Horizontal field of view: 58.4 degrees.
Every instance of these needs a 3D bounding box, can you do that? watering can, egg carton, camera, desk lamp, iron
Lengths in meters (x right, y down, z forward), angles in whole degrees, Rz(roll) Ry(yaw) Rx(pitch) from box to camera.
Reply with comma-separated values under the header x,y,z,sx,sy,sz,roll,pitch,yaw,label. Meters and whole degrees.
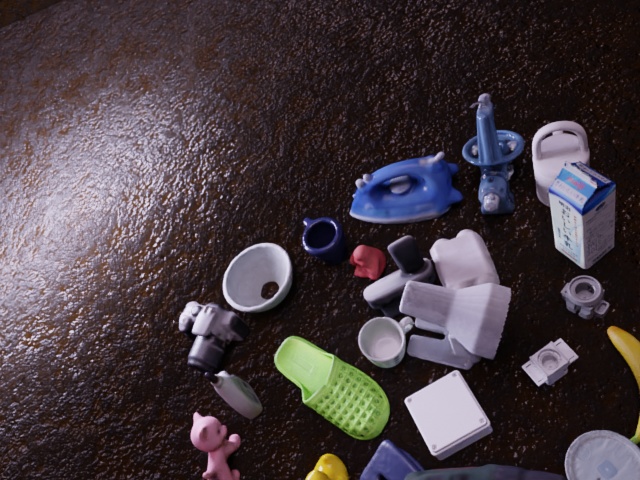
x,y,z,sx,sy,sz,roll,pitch,yaw,label
0.455,-0.145,1.074,0.101,0.195,0.172,-25,51,9,watering can
0.280,0.053,1.106,0.107,0.070,0.150,-22,52,11,egg carton
-0.248,0.210,1.233,0.142,0.101,0.137,7,62,29,camera
0.229,0.143,0.977,0.202,0.214,0.118,7,62,29,desk lamp
0.166,-0.116,1.227,0.257,0.142,0.118,-12,54,18,iron

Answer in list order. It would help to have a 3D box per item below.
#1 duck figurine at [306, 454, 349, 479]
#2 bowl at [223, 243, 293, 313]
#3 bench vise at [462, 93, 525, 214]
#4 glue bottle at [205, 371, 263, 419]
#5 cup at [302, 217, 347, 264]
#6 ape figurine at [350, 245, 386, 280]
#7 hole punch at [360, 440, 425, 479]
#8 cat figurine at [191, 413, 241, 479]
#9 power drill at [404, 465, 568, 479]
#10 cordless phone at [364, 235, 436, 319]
x,y,z,sx,sy,sz,roll,pitch,yaw,label
0.004,0.418,0.983,0.077,0.086,0.104,-5,57,23,duck figurine
-0.126,0.095,1.268,0.167,0.075,0.167,-12,54,18,bowl
0.347,-0.166,1.123,0.121,0.220,0.207,-18,53,14,bench vise
-0.172,0.286,1.099,0.037,0.174,0.078,-38,51,-2,glue bottle
0.011,0.004,1.250,0.092,0.095,0.117,-42,51,-6,cup
0.096,0.041,1.188,0.076,0.092,0.077,-33,51,2,ape figurine
0.124,0.400,0.935,0.101,0.091,0.108,-46,51,-9,hole punch
-0.205,0.392,1.080,0.067,0.118,0.127,-17,53,15,cat figurine
0.244,0.371,0.821,0.229,0.209,0.075,-9,55,20,power drill
0.139,0.060,1.093,0.147,0.186,0.094,-30,51,4,cordless phone
